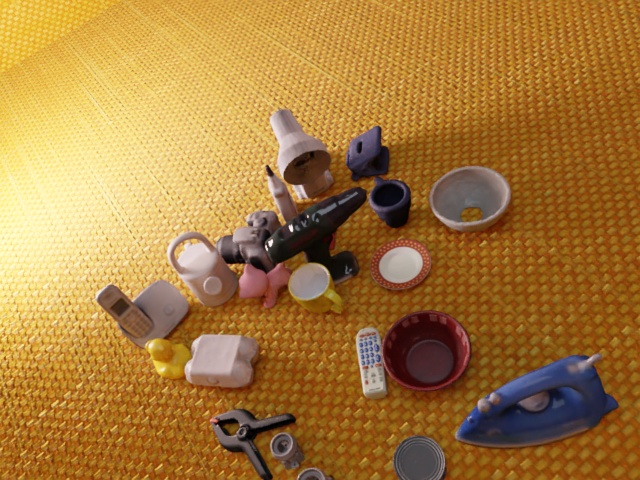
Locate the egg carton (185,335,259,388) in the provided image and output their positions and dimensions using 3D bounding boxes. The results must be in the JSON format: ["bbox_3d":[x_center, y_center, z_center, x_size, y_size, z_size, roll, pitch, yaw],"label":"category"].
[{"bbox_3d":[-0.198,0.246,1.159,0.150,0.070,0.107,-3,52,18],"label":"egg carton"}]

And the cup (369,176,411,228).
[{"bbox_3d":[0.156,-0.080,1.272,0.091,0.095,0.117,-28,49,-2],"label":"cup"}]

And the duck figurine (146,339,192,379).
[{"bbox_3d":[-0.320,0.241,1.197,0.104,0.086,0.077,17,61,30],"label":"duck figurine"}]

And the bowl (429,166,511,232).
[{"bbox_3d":[0.321,-0.075,1.220,0.167,0.075,0.167,-10,50,13],"label":"bowl"}]

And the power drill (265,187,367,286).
[{"bbox_3d":[0.011,0.004,1.182,0.229,0.209,0.075,-26,49,-1],"label":"power drill"}]

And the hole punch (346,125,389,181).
[{"bbox_3d":[0.112,-0.213,1.397,0.101,0.091,0.108,-6,51,16],"label":"hole punch"}]

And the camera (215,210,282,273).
[{"bbox_3d":[-0.169,0.001,1.323,0.136,0.101,0.143,-3,52,18],"label":"camera"}]

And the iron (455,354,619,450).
[{"bbox_3d":[0.332,0.253,0.911,0.258,0.142,0.118,-21,49,3],"label":"iron"}]

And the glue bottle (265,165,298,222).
[{"bbox_3d":[-0.094,-0.112,1.337,0.037,0.173,0.078,-21,49,4],"label":"glue bottle"}]

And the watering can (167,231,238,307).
[{"bbox_3d":[-0.256,0.058,1.247,0.172,0.194,0.101,22,63,33],"label":"watering can"}]

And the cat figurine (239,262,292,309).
[{"bbox_3d":[-0.118,0.086,1.225,0.128,0.118,0.067,-37,50,-10],"label":"cat figurine"}]

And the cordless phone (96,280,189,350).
[{"bbox_3d":[-0.384,0.136,1.238,0.093,0.185,0.148,26,66,35],"label":"cordless phone"}]

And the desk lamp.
[{"bbox_3d":[-0.047,-0.195,1.359,0.118,0.214,0.202,-26,49,-1],"label":"desk lamp"}]

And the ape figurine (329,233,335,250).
[{"bbox_3d":[0.001,-0.030,1.291,0.075,0.092,0.078,31,69,36],"label":"ape figurine"}]
